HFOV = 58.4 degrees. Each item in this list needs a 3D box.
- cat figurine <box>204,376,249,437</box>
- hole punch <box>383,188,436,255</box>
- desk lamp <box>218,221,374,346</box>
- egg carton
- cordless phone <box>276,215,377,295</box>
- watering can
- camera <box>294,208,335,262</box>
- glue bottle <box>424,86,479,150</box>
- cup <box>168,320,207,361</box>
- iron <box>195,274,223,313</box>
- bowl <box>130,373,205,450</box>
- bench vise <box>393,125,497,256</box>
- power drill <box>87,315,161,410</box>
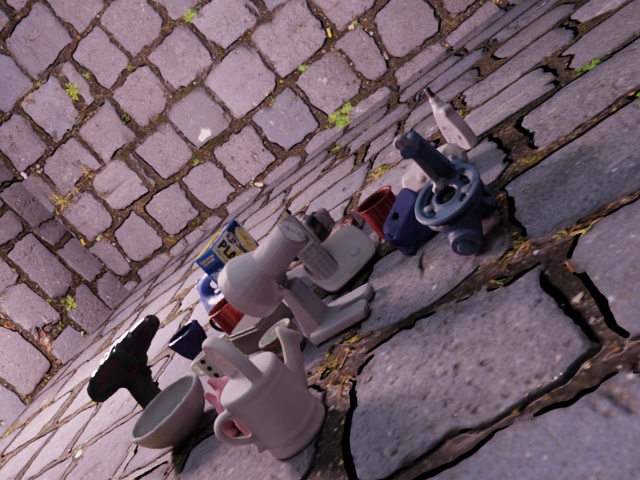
[{"bbox_3d":[-0.140,0.257,0.920,0.127,0.118,0.067,-24,21,46],"label":"cat figurine"},{"bbox_3d":[0.162,-0.037,1.087,0.101,0.091,0.108,-40,15,1],"label":"hole punch"},{"bbox_3d":[-0.048,0.080,1.022,0.203,0.214,0.118,-33,16,24],"label":"desk lamp"},{"bbox_3d":[0.248,-0.147,1.244,0.150,0.069,0.107,-23,23,49],"label":"egg carton"},{"bbox_3d":[0.011,0.004,1.157,0.148,0.185,0.094,-44,15,-14],"label":"cordless phone"},{"bbox_3d":[-0.086,0.199,0.803,0.100,0.194,0.173,-27,20,41],"label":"watering can"},{"bbox_3d":[-0.041,-0.011,1.502,0.136,0.101,0.143,-30,17,33],"label":"camera"},{"bbox_3d":[0.294,-0.283,1.324,0.037,0.173,0.078,-44,15,-13],"label":"glue bottle"},{"bbox_3d":[-0.306,0.252,1.396,0.092,0.095,0.117,-41,15,-1],"label":"cup"},{"bbox_3d":[-0.271,0.133,1.569,0.257,0.141,0.119,-28,19,40],"label":"iron"},{"bbox_3d":[-0.277,0.341,1.101,0.167,0.075,0.167,-37,15,12],"label":"bowl"},{"bbox_3d":[0.192,-0.099,0.938,0.121,0.220,0.207,-36,15,16],"label":"bench vise"},{"bbox_3d":[-0.364,0.289,1.204,0.229,0.208,0.075,-38,15,10],"label":"power drill"}]
